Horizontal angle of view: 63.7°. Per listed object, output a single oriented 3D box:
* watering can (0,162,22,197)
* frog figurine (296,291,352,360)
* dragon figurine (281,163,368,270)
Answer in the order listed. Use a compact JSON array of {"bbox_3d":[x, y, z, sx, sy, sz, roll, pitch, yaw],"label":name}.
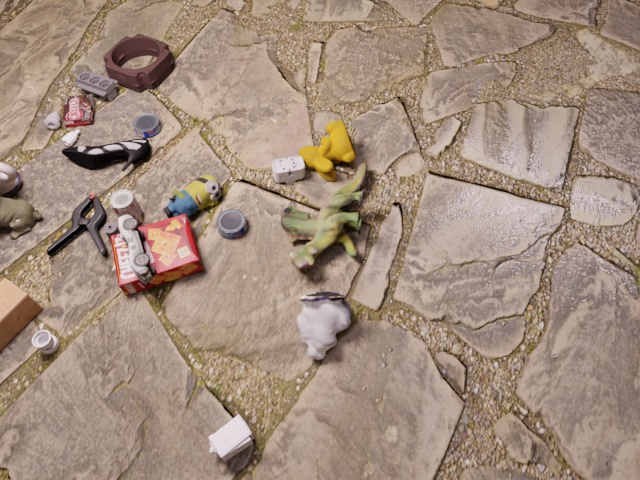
[{"bbox_3d":[-1.016,-0.194,1.457,0.348,0.222,0.105,4,77,2],"label":"watering can"},{"bbox_3d":[0.011,0.212,1.289,0.137,0.123,0.159,-2,93,-11],"label":"frog figurine"},{"bbox_3d":[0.004,-0.074,1.465,0.243,0.119,0.420,2,48,10],"label":"dragon figurine"}]
